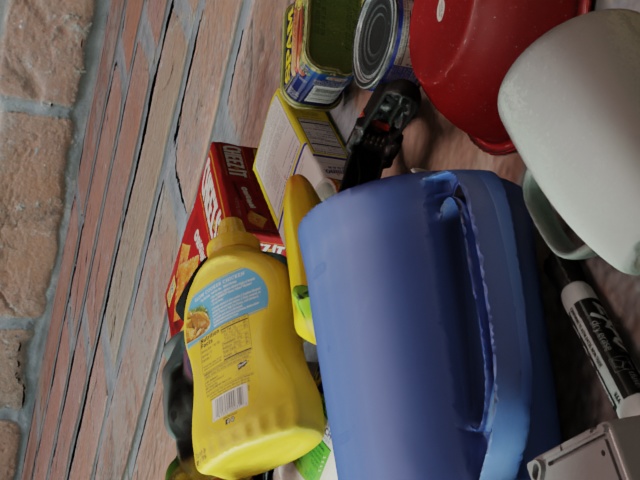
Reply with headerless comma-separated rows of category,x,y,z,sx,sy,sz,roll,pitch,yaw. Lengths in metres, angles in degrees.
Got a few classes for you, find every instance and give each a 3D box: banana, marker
banana,-0.003,0.019,0.719,0.198,0.037,0.069,-101,6,-66
marker,0.138,0.047,0.527,0.121,0.020,0.020,-106,30,-48

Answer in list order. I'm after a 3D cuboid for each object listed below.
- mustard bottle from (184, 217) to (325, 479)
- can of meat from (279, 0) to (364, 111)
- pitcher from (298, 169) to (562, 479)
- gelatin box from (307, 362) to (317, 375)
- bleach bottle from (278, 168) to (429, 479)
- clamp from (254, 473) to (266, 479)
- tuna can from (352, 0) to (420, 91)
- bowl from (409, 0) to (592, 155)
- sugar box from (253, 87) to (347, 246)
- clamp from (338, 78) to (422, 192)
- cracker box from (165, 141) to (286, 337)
mustard bottle,-0.054,0.067,0.765,0.096,0.058,0.191,-30,54,29
can of meat,0.003,-0.171,0.905,0.084,0.057,0.102,139,135,-71
pitcher,0.066,0.090,0.550,0.145,0.149,0.243,-19,64,26
gelatin box,0.001,0.147,0.857,0.089,0.030,0.073,-132,51,-68
bleach bottle,0.039,0.072,0.734,0.103,0.068,0.251,-133,55,-64
clamp,-0.061,0.176,1.010,0.210,0.036,0.165,-113,36,-56
tuna can,0.055,-0.152,0.805,0.086,0.033,0.086,-173,90,-70
bowl,0.098,-0.135,0.649,0.162,0.055,0.162,-173,90,-71
sugar box,-0.013,-0.056,0.944,0.176,0.048,0.093,-117,38,-51
clamp,0.041,-0.075,0.742,0.120,0.039,0.171,-60,9,27
cracker box,-0.103,0.029,1.126,0.164,0.072,0.214,-110,33,-51
